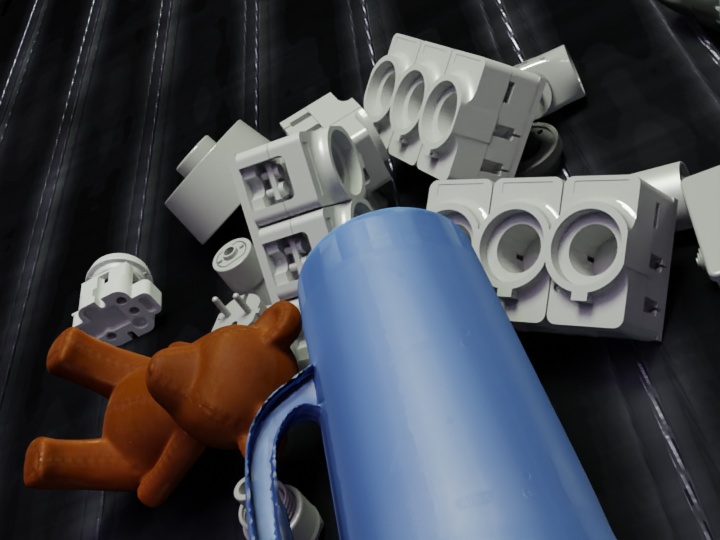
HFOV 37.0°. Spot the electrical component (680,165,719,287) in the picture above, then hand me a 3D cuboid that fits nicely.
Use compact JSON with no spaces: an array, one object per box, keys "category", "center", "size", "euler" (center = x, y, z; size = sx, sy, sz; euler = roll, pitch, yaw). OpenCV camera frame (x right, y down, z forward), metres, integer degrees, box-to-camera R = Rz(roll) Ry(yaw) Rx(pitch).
[{"category":"electrical component","center":[0.243,-0.024,0.623],"size":[0.100,0.048,0.099],"euler":[-21,39,19]}]

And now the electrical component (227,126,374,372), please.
[{"category":"electrical component","center":[-0.021,-0.015,0.721],"size":[0.062,0.150,0.089],"euler":[-17,1,21]}]

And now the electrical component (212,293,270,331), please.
[{"category":"electrical component","center":[-0.078,0.043,0.781],"size":[0.083,0.075,0.047],"euler":[-10,43,31]}]

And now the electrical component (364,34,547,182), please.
[{"category":"electrical component","center":[0.063,-0.121,0.815],"size":[0.150,0.062,0.089],"euler":[38,113,60]}]

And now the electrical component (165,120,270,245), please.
[{"category":"electrical component","center":[-0.123,-0.082,0.932],"size":[0.108,0.060,0.108],"euler":[-47,9,9]}]

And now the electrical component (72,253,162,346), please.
[{"category":"electrical component","center":[-0.208,0.023,0.923],"size":[0.078,0.058,0.057],"euler":[-25,40,14]}]

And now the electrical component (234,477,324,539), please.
[{"category":"electrical component","center":[-0.053,0.149,0.654],"size":[0.043,0.062,0.043],"euler":[-22,38,18]}]

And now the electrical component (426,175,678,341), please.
[{"category":"electrical component","center":[0.110,-0.009,0.671],"size":[0.150,0.062,0.089],"euler":[2,79,40]}]

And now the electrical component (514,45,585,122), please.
[{"category":"electrical component","center":[0.130,-0.136,0.829],"size":[0.077,0.043,0.079],"euler":[-23,11,17]}]

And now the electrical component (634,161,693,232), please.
[{"category":"electrical component","center":[0.174,-0.040,0.700],"size":[0.081,0.043,0.043],"euler":[-14,41,27]}]

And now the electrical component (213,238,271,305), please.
[{"category":"electrical component","center":[-0.084,0.007,0.835],"size":[0.044,0.065,0.044],"euler":[-22,38,18]}]

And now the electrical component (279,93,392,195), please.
[{"category":"electrical component","center":[-0.016,-0.093,0.819],"size":[0.056,0.050,0.089],"euler":[-32,34,-3]}]

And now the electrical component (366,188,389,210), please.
[{"category":"electrical component","center":[-0.029,-0.048,0.862],"size":[0.100,0.048,0.099],"euler":[-25,35,7]}]
